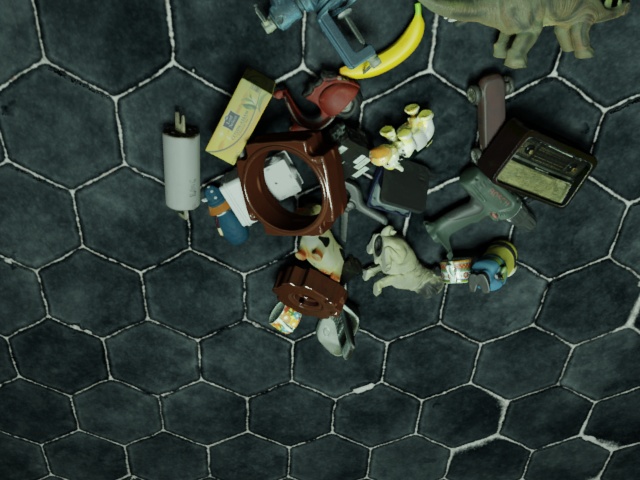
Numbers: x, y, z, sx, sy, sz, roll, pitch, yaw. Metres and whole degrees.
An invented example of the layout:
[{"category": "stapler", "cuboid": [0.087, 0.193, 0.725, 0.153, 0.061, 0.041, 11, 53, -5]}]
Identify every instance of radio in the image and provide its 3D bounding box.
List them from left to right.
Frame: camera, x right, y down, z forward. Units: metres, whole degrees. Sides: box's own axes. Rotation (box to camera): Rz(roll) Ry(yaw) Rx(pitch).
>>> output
[{"category": "radio", "cuboid": [0.457, -0.159, 1.121, 0.229, 0.073, 0.131, 13, 121, -28]}]

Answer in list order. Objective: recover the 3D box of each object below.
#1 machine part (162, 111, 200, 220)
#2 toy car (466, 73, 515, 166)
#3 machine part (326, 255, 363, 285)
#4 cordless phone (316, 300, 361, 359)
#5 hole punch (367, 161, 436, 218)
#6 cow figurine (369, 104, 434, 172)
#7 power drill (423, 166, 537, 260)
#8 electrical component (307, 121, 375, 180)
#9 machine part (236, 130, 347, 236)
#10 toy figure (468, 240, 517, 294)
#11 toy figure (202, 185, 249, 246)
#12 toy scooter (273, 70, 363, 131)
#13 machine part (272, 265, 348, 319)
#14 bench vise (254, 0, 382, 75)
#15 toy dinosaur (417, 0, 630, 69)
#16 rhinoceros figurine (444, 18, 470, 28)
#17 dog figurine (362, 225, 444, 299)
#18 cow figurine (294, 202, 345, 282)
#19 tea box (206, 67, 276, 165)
[{"category": "machine part", "cuboid": [-0.294, -0.152, 1.145, 0.079, 0.079, 0.243, 5, 120, -4]}, {"category": "toy car", "cuboid": [0.352, -0.244, 1.110, 0.089, 0.053, 0.201, -20, 124, -9]}, {"category": "machine part", "cuboid": [0.037, 0.088, 1.317, 0.139, 0.039, 0.084, -29, 112, 18]}, {"category": "cordless phone", "cuboid": [0.053, 0.246, 1.327, 0.089, 0.184, 0.146, 15, 120, -15]}, {"category": "hole punch", "cuboid": [0.170, -0.113, 1.172, 0.142, 0.092, 0.115, 16, 75, -11]}, {"category": "cow figurine", "cuboid": [0.167, -0.191, 1.094, 0.167, 0.068, 0.098, -44, 139, -18]}, {"category": "power drill", "cuboid": [0.355, -0.043, 1.216, 0.207, 0.086, 0.231, -34, 121, 23]}, {"category": "electrical component", "cuboid": [0.050, -0.177, 1.117, 0.115, 0.058, 0.134, -31, 149, 30]}, {"category": "machine part", "cuboid": [-0.056, -0.110, 1.069, 0.201, 0.087, 0.201, 2, 117, 25]}, {"category": "toy figure", "cuboid": [0.398, 0.061, 1.227, 0.082, 0.180, 0.089, 28, 123, 29]}, {"category": "toy figure", "cuboid": [-0.216, -0.059, 1.213, 0.058, 0.064, 0.154, -2, 125, 46]}, {"category": "toy scooter", "cuboid": [-0.013, -0.275, 1.075, 0.184, 0.075, 0.135, -36, 119, 24]}, {"category": "machine part", "cuboid": [-0.027, 0.128, 1.277, 0.179, 0.056, 0.179, 17, 152, 10]}, {"category": "bench vise", "cuboid": [0.016, -0.399, 0.963, 0.224, 0.129, 0.240, -36, 98, -1]}, {"category": "toy dinosaur", "cuboid": [0.363, -0.414, 0.950, 0.471, 0.105, 0.198, -11, 122, -14]}, {"category": "rhinoceros figurine", "cuboid": [0.220, -0.473, 0.959, 0.112, 0.073, 0.190, -35, 115, 18]}, {"category": "dog figurine", "cuboid": [0.215, 0.052, 1.274, 0.190, 0.121, 0.172, 1, 125, -18]}, {"category": "cow figurine", "cuboid": [-0.003, -0.004, 1.222, 0.086, 0.127, 0.194, -3, 142, 31]}, {"category": "tea box", "cuboid": [-0.158, -0.248, 1.077, 0.068, 0.098, 0.169, 28, 119, -16]}]
